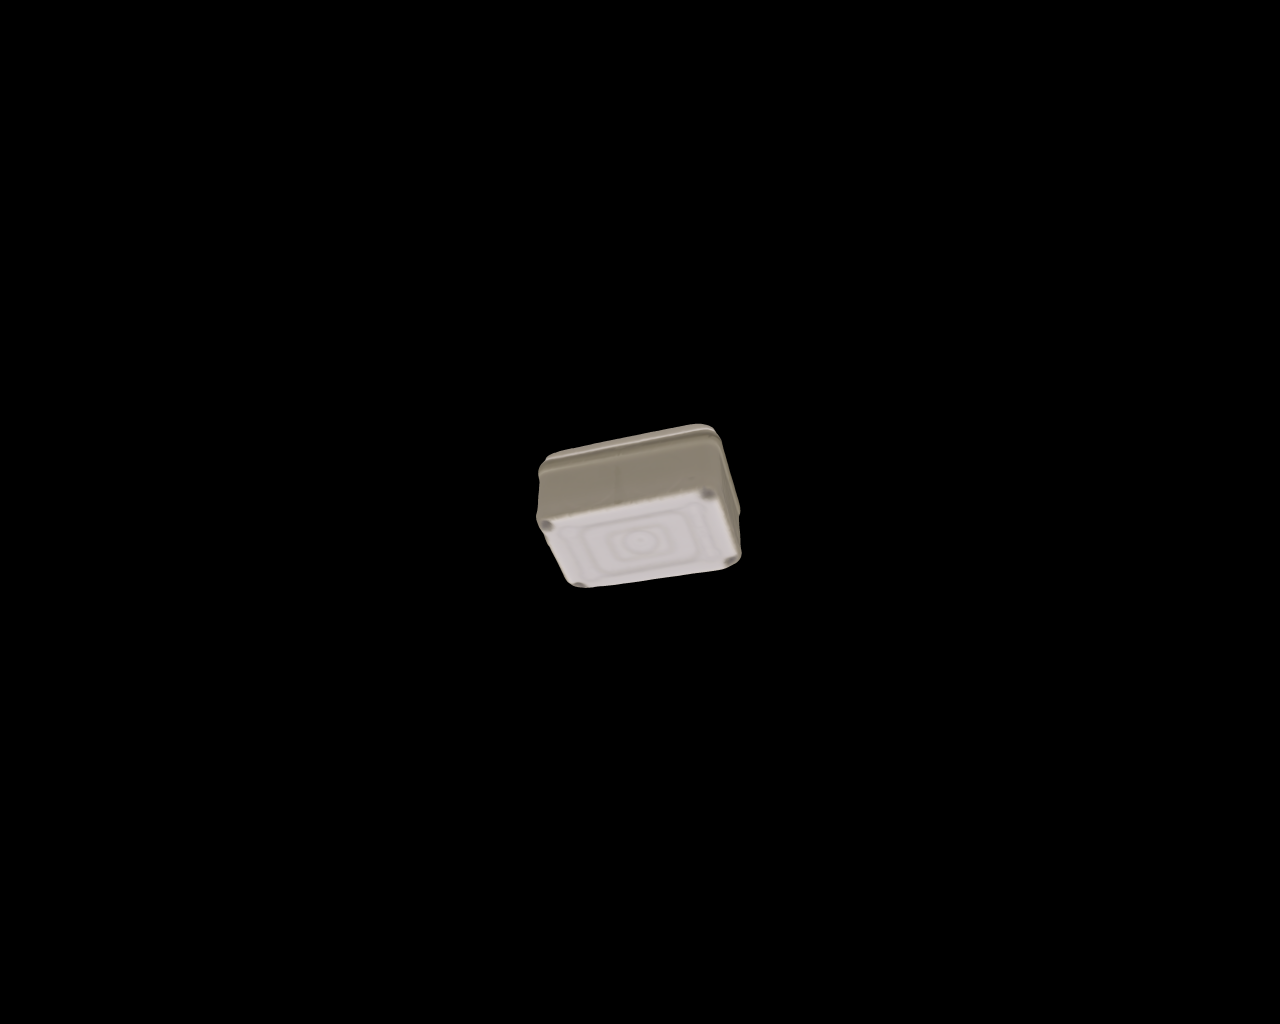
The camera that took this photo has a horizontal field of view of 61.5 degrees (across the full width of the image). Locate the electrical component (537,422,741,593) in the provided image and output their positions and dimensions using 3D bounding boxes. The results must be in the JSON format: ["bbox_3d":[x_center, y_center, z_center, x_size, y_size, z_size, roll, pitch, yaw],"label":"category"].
[{"bbox_3d":[0.001,-0.003,0.650,0.113,0.057,0.078,-10,-43,11],"label":"electrical component"}]
